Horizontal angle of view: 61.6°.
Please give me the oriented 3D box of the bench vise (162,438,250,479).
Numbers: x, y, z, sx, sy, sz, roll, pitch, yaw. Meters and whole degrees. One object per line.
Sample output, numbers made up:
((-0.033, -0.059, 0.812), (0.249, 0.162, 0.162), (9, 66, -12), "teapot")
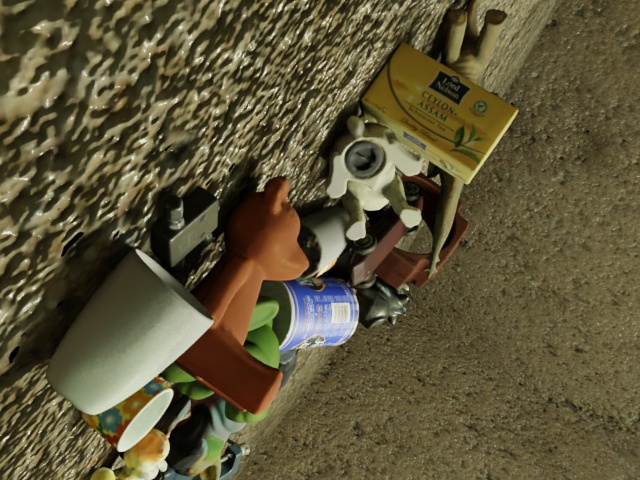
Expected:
((-0.219, 0.414, 0.910), (0.240, 0.129, 0.223), (-8, 116, -51), "bench vise")

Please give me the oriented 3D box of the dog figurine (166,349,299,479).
((-0.135, 0.238, 0.775), (0.219, 0.109, 0.191), (-63, 163, 11), "dog figurine")

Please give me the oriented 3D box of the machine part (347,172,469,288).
((0.144, -0.028, 0.956), (0.201, 0.201, 0.087), (-47, 172, -35), "machine part")

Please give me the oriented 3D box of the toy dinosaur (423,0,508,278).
((0.213, -0.178, 0.833), (0.198, 0.105, 0.471), (54, 50, -76), "toy dinosaur")

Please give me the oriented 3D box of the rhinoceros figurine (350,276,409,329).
((0.104, 0.102, 0.954), (0.073, 0.112, 0.190), (-68, 164, 12), "rhinoceros figurine")

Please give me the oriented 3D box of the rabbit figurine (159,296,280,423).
((-0.109, 0.123, 0.607), (0.159, 0.121, 0.170), (-58, 154, -4), "rabbit figurine")

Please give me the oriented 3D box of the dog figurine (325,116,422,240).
((0.064, -0.112, 0.744), (0.191, 0.121, 0.172), (-94, 179, -59), "dog figurine")

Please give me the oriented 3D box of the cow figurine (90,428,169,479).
((-0.248, 0.311, 0.674), (0.167, 0.068, 0.098), (-48, 173, -14), "cow figurine")

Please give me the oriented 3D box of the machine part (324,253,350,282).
((0.036, 0.043, 0.953), (0.039, 0.084, 0.139), (-31, -145, 58), "machine part")

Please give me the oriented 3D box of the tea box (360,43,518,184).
((0.147, -0.159, 0.682), (0.098, 0.170, 0.068), (-56, 168, -2), "tea box")

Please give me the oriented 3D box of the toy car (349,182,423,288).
((0.097, -0.010, 0.821), (0.202, 0.053, 0.089), (-45, 149, -33), "toy car")

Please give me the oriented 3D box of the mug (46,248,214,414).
((-0.149, 0.068, 0.403), (0.107, 0.080, 0.110), (-46, -157, -11), "mug")

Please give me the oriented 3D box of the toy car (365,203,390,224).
((0.120, -0.017, 1.101), (0.073, 0.056, 0.202), (-30, -144, 54), "toy car")

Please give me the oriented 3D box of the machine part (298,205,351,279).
((-0.002, -0.002, 0.763), (0.079, 0.079, 0.243), (-60, 167, 22), "machine part")

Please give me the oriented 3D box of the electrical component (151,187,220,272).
((-0.108, -0.012, 0.442), (0.063, 0.021, 0.094), (-48, 165, -33), "electrical component")

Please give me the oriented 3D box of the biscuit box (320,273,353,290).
((0.035, 0.065, 1.020), (0.202, 0.059, 0.063), (-62, -161, -6), "biscuit box")

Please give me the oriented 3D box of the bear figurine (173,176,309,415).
((-0.061, 0.047, 0.513), (0.196, 0.132, 0.120), (-54, -176, -25), "bear figurine")
